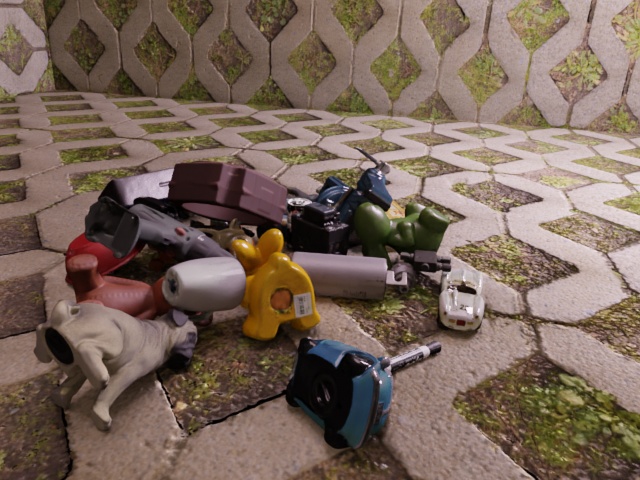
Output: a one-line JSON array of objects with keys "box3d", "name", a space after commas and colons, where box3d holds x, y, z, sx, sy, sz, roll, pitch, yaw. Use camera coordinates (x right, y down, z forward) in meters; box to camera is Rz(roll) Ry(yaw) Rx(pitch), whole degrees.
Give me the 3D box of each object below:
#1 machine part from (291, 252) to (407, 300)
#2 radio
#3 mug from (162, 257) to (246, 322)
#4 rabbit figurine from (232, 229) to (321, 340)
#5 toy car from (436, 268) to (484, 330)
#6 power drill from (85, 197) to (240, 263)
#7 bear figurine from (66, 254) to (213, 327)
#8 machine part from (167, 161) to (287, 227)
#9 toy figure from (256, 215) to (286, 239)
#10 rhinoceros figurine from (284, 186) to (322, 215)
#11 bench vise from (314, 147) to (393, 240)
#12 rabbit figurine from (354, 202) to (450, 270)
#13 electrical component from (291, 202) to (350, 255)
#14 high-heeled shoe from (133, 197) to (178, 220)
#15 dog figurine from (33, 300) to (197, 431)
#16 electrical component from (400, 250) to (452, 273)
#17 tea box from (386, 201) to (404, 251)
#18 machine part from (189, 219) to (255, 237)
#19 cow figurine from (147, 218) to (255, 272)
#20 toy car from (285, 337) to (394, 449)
[{"box3d": [0.033, 0.065, 0.957, 0.243, 0.079, 0.079, 5, 23, 3], "name": "machine part"}, {"box3d": [-0.390, -0.107, 1.260, 0.229, 0.073, 0.131, -19, -5, -42], "name": "radio"}, {"box3d": [-0.181, 0.074, 0.795, 0.107, 0.109, 0.081, 5, 35, -48], "name": "mug"}, {"box3d": [-0.093, 0.070, 0.871, 0.122, 0.162, 0.173, -20, 11, -19], "name": "rabbit figurine"}, {"box3d": [0.244, 0.095, 0.931, 0.074, 0.056, 0.202, 7, 23, 13], "name": "toy car"}, {"box3d": [-0.263, -0.004, 0.889, 0.232, 0.086, 0.207, 27, 9, 22], "name": "power drill"}, {"box3d": [-0.267, 0.087, 0.819, 0.196, 0.131, 0.120, -9, 57, -17], "name": "bear figurine"}, {"box3d": [-0.183, -0.090, 1.076, 0.202, 0.087, 0.201, 3, -11, 34], "name": "machine part"}, {"box3d": [-0.070, -0.034, 1.201, 0.154, 0.057, 0.064, -22, 15, -41], "name": "toy figure"}, {"box3d": [-0.042, -0.075, 1.305, 0.190, 0.073, 0.112, -7, 35, -26], "name": "rhinoceros figurine"}, {"box3d": [0.054, -0.095, 1.179, 0.129, 0.223, 0.241, 19, 13, -26], "name": "bench vise"}, {"box3d": [0.137, -0.012, 1.055, 0.170, 0.159, 0.121, 17, 17, -16], "name": "rabbit figurine"}, {"box3d": [-0.002, -0.003, 1.042, 0.058, 0.134, 0.115, -18, 29, -41], "name": "electrical component"}, {"box3d": [-0.322, -0.052, 1.122, 0.145, 0.086, 0.249, -15, 6, -39], "name": "high-heeled shoe"}, {"box3d": [-0.245, 0.117, 0.691, 0.121, 0.172, 0.190, 24, 36, 21], "name": "dog figurine"}, {"box3d": [0.192, 0.040, 0.979, 0.094, 0.021, 0.063, 7, 21, 10], "name": "electrical component"}, {"box3d": [0.144, -0.037, 1.223, 0.098, 0.068, 0.170, -3, 24, -10], "name": "tea box"}, {"box3d": [-0.217, -0.020, 1.162, 0.139, 0.039, 0.084, 5, -2, 17], "name": "machine part"}, {"box3d": [-0.225, 0.012, 1.057, 0.195, 0.085, 0.127, 3, 28, 5], "name": "cow figurine"}, {"box3d": [0.034, 0.182, 0.662, 0.103, 0.109, 0.162, 14, 0, -37], "name": "toy car"}]
